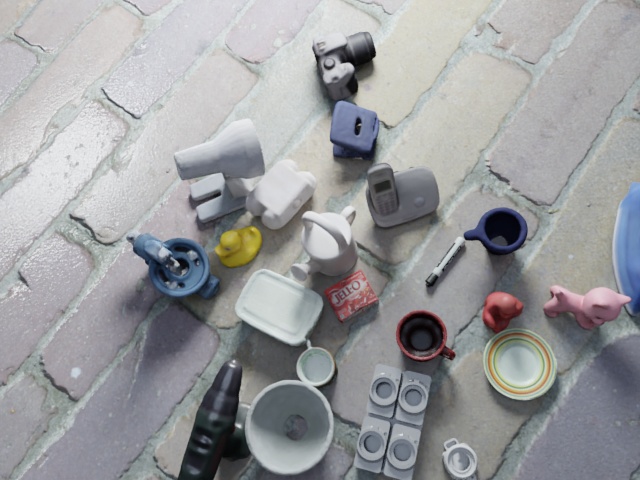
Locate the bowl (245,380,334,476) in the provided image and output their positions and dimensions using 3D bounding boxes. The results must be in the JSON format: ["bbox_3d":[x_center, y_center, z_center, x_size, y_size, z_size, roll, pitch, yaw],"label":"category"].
[{"bbox_3d":[-0.051,0.350,1.072,0.167,0.075,0.167,-3,71,9],"label":"bowl"}]

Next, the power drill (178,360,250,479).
[{"bbox_3d":[-0.171,0.334,1.025,0.075,0.209,0.230,17,75,15],"label":"power drill"}]

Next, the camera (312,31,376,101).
[{"bbox_3d":[0.060,-0.415,1.298,0.137,0.101,0.143,-20,69,3],"label":"camera"}]

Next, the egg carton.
[{"bbox_3d":[-0.082,-0.098,1.231,0.107,0.069,0.150,37,81,19],"label":"egg carton"}]

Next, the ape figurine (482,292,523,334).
[{"bbox_3d":[0.343,0.129,1.071,0.077,0.092,0.076,-10,70,6],"label":"ape figurine"}]

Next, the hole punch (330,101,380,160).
[{"bbox_3d":[0.076,-0.239,1.241,0.101,0.091,0.109,7,73,12],"label":"hole punch"}]

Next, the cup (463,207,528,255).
[{"bbox_3d":[0.337,-0.004,1.116,0.117,0.095,0.091,-9,70,7],"label":"cup"}]

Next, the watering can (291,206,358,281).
[{"bbox_3d":[0.012,0.005,1.114,0.100,0.194,0.173,12,74,14],"label":"watering can"}]

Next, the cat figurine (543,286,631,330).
[{"bbox_3d":[0.484,0.115,1.038,0.127,0.118,0.067,17,75,15],"label":"cat figurine"}]

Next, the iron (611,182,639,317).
[{"bbox_3d":[0.611,0.004,1.042,0.118,0.141,0.258,13,74,14],"label":"iron"}]

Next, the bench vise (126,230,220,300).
[{"bbox_3d":[-0.320,0.042,1.143,0.207,0.220,0.121,12,74,13],"label":"bench vise"}]

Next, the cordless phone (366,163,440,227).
[{"bbox_3d":[0.160,-0.106,1.131,0.147,0.185,0.094,-21,69,2],"label":"cordless phone"}]

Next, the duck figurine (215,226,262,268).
[{"bbox_3d":[-0.176,0.005,1.203,0.104,0.086,0.077,-38,70,-4],"label":"duck figurine"}]

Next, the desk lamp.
[{"bbox_3d":[-0.200,-0.143,1.189,0.203,0.214,0.118,-23,69,1],"label":"desk lamp"}]
